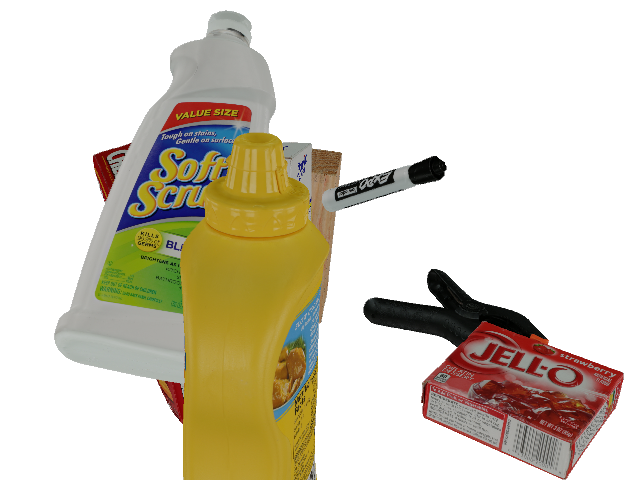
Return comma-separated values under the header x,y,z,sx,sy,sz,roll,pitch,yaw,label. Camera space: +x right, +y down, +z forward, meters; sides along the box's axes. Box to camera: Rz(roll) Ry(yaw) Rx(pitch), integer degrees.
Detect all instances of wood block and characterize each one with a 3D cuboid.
x,y,z,sx,sy,sz,roll,pitch,yaw,label
-0.029,-0.009,1.379,0.090,0.206,0.090,7,24,2,wood block

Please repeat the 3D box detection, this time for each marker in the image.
x,y,z,sx,sy,sz,roll,pitch,yaw,label
0.049,-0.044,0.841,0.020,0.020,0.121,0,-11,-46,marker

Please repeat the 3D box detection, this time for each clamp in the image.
x,y,z,sx,sy,sz,roll,pitch,yaw,label
0.140,0.072,1.007,0.172,0.039,0.120,21,34,25,clamp

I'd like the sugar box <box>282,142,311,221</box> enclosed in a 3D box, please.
x,y,z,sx,sy,sz,roll,pitch,yaw,label
-0.039,-0.012,1.145,0.048,0.176,0.093,2,14,13,sugar box

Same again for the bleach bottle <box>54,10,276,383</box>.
x,y,z,sx,sy,sz,roll,pitch,yaw,label
-0.090,-0.039,0.689,0.102,0.250,0.068,12,-23,-5,bleach bottle

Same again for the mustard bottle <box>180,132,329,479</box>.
x,y,z,sx,sy,sz,roll,pitch,yaw,label
-0.027,0.049,0.442,0.058,0.192,0.096,8,24,11,mustard bottle

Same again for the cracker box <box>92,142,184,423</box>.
x,y,z,sx,sy,sz,roll,pitch,yaw,label
-0.137,0.040,0.962,0.072,0.164,0.214,-20,-40,-14,cracker box

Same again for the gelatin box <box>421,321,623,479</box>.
x,y,z,sx,sy,sz,roll,pitch,yaw,label
0.111,0.085,0.591,0.089,0.030,0.073,21,35,28,gelatin box
